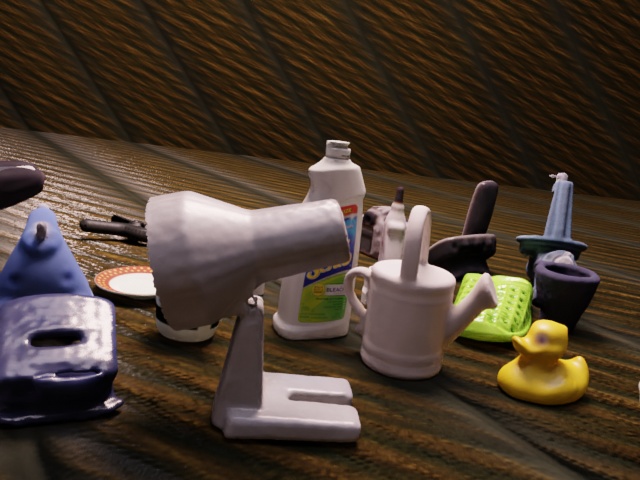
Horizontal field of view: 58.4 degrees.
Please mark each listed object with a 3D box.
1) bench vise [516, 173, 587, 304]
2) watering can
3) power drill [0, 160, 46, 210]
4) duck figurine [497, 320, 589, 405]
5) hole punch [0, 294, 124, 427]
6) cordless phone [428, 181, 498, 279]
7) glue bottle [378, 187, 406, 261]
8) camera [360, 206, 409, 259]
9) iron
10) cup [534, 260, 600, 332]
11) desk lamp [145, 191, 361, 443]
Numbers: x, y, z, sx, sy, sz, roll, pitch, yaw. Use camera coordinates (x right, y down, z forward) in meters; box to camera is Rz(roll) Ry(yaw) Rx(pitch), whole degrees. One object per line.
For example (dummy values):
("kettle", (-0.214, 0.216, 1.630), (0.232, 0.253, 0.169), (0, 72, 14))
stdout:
("bench vise", (0.426, -0.002, 1.004), (0.121, 0.220, 0.207), (5, 14, -7))
("watering can", (0.116, 0.056, 0.675), (0.173, 0.194, 0.101), (6, 14, -3))
("power drill", (-0.372, 0.030, 0.520), (0.230, 0.208, 0.075), (-6, 19, -42))
("duck figurine", (0.260, 0.134, 0.654), (0.105, 0.086, 0.077), (4, 14, -11))
("hole punch", (-0.238, 0.106, 0.524), (0.109, 0.091, 0.100), (0, 15, -24))
("cordless phone", (0.277, -0.024, 1.100), (0.148, 0.185, 0.093), (-5, 18, -38))
("glue bottle", (0.125, -0.005, 0.974), (0.037, 0.173, 0.078), (6, 14, -1))
("camera", (0.159, -0.017, 1.191), (0.137, 0.101, 0.142), (-4, 17, -36))
("iron", (-0.347, 0.020, 0.715), (0.119, 0.141, 0.257), (0, 15, -26))
("cup", (0.362, 0.086, 0.881), (0.092, 0.095, 0.117), (2, 14, -18))
("desk lamp", (-0.057, 0.063, 0.525), (0.203, 0.213, 0.118), (5, 14, -7))
